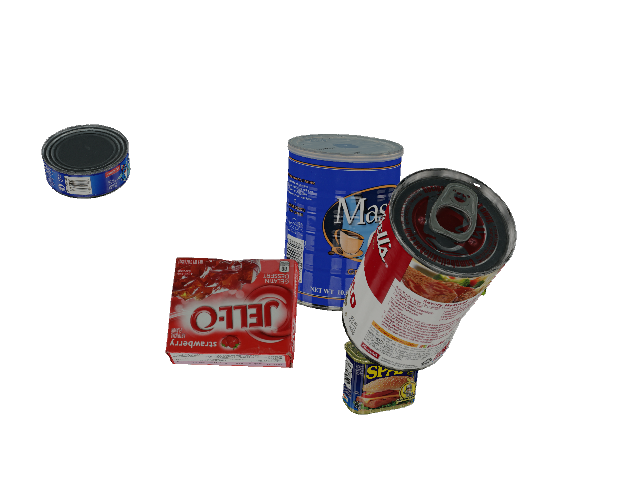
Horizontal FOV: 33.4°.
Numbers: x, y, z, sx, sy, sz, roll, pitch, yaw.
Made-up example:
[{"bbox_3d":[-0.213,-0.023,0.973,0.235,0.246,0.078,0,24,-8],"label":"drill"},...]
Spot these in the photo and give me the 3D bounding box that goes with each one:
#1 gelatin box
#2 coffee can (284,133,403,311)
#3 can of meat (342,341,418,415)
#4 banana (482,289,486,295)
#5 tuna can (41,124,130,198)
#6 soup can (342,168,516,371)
[{"bbox_3d":[-0.061,0.050,0.757,0.089,0.073,0.030,1,-25,4],"label":"gelatin box"},{"bbox_3d":[0.019,-0.019,0.962,0.103,0.140,0.103,3,15,-1],"label":"coffee can"},{"bbox_3d":[0.080,0.177,1.413,0.102,0.084,0.057,-6,25,-22],"label":"can of meat"},{"bbox_3d":[0.101,0.022,1.192,0.069,0.037,0.198,3,24,-32],"label":"banana"},{"bbox_3d":[-0.234,-0.079,1.071,0.086,0.034,0.086,1,40,-1],"label":"tuna can"},{"bbox_3d":[0.056,0.018,0.579,0.068,0.068,0.102,0,-35,-17],"label":"soup can"}]
